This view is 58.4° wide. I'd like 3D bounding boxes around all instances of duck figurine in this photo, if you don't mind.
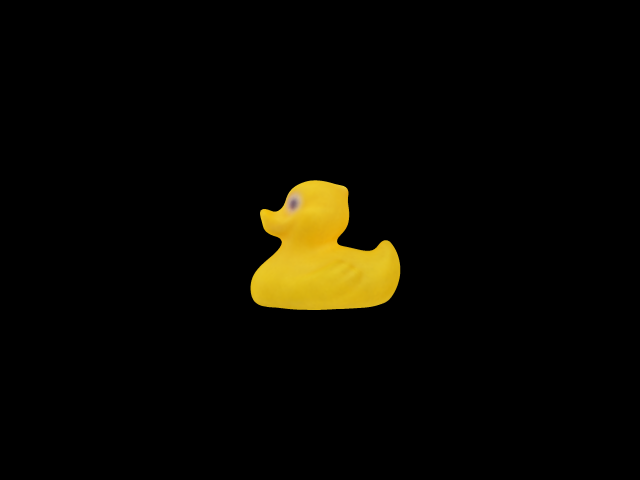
[{"bbox_3d":[0.004,0.001,0.400,0.104,0.086,0.077,0,4,2],"label":"duck figurine"}]
